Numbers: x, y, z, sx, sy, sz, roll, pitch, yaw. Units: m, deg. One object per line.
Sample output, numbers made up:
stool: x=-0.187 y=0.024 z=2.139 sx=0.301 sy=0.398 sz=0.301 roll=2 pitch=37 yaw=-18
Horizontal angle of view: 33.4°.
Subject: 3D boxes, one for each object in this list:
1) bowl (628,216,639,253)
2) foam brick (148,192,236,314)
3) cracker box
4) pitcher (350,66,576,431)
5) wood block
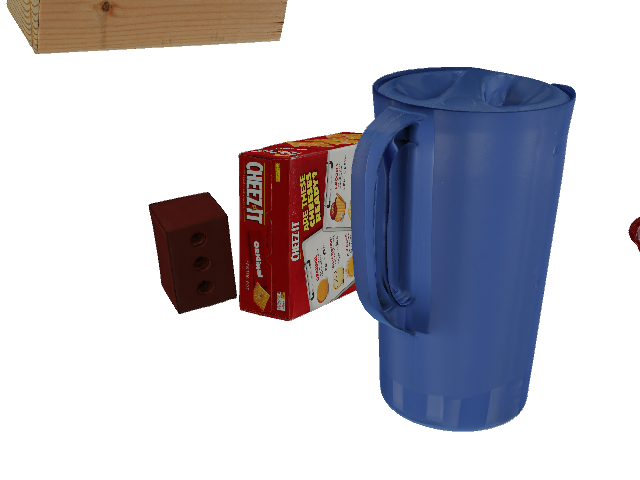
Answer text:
bowl: x=0.405 y=0.016 z=1.117 sx=0.162 sy=0.055 sz=0.162 roll=-3 pitch=23 yaw=1
foam brick: x=-0.103 y=0.009 z=0.863 sx=0.053 sy=0.078 sz=0.051 roll=-15 pitch=30 yaw=-18
cracker box: x=-0.003 y=-0.023 z=1.125 sx=0.072 sy=0.164 sz=0.213 roll=7 pitch=14 yaw=30
pitcher: x=0.091 y=0.008 z=0.738 sx=0.149 sy=0.243 sz=0.145 roll=1 pitch=21 yaw=-1
wood block: x=-0.135 y=-0.212 z=0.851 sx=0.205 sy=0.091 sz=0.090 roll=-9 pitch=40 yaw=-28
